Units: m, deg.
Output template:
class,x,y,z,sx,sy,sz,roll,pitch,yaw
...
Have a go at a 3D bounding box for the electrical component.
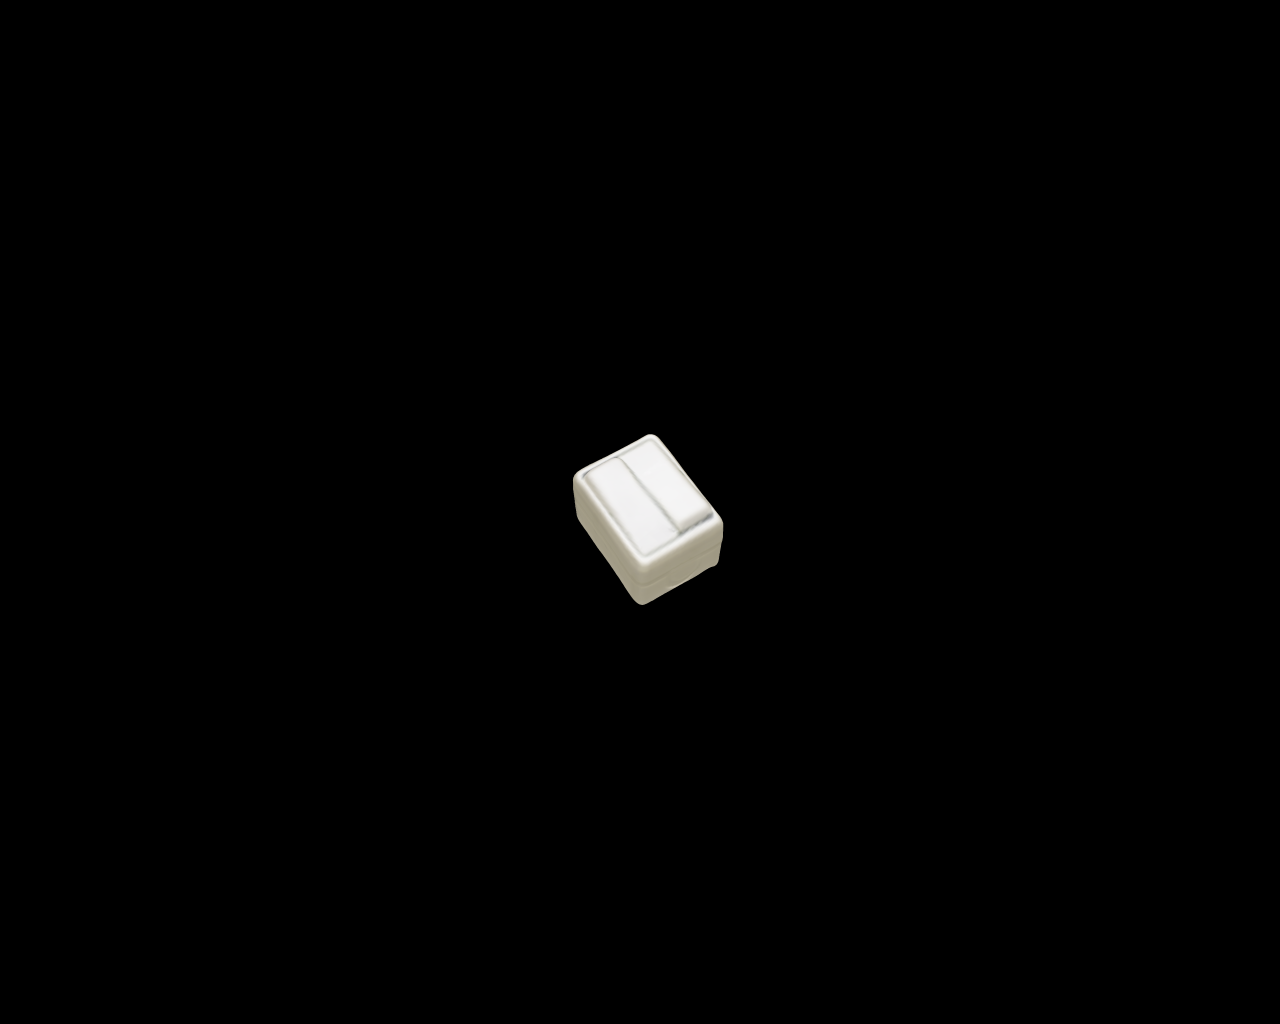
class,x,y,z,sx,sy,sz,roll,pitch,yaw
electrical component,0.001,-0.003,0.650,0.062,0.096,0.061,-28,-28,-16
